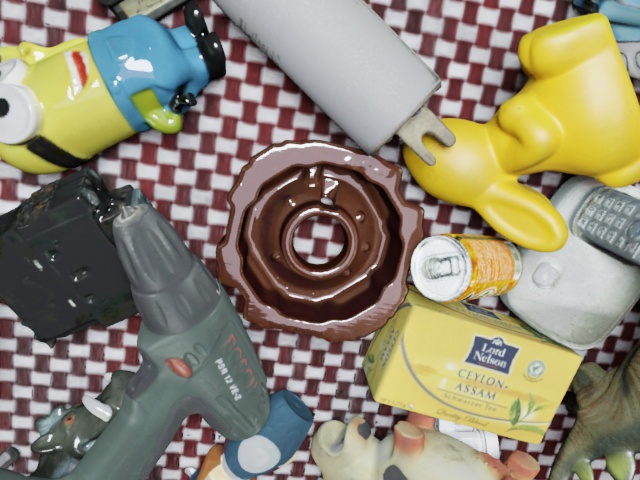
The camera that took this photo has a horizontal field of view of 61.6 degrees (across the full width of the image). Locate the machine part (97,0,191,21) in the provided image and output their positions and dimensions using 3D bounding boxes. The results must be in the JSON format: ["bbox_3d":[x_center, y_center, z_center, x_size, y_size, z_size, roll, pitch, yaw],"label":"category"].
[{"bbox_3d":[-0.140,-0.207,0.367,0.084,0.039,0.138,-28,146,7],"label":"machine part"}]

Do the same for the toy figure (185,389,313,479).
[{"bbox_3d":[-0.074,0.206,0.507,0.154,0.057,0.064,-46,67,8],"label":"toy figure"}]

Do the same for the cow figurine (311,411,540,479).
[{"bbox_3d":[0.082,0.221,0.492,0.195,0.085,0.127,20,103,20],"label":"cow figurine"}]

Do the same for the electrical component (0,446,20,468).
[{"bbox_3d":[-0.328,0.215,0.496,0.094,0.021,0.063,-43,105,7],"label":"electrical component"}]

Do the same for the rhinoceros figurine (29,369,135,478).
[{"bbox_3d":[-0.212,0.200,0.484,0.112,0.073,0.190,40,99,-4],"label":"rhinoceros figurine"}]

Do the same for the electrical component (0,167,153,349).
[{"bbox_3d":[-0.188,0.012,0.424,0.134,0.058,0.114,-26,126,2],"label":"electrical component"}]

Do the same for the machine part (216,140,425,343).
[{"bbox_3d":[-0.001,-0.001,0.458,0.179,0.056,0.179,-1,104,-5],"label":"machine part"}]

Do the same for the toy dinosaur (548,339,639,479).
[{"bbox_3d":[0.331,0.075,0.443,0.105,0.199,0.471,26,102,-16],"label":"toy dinosaur"}]

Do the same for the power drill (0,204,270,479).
[{"bbox_3d":[-0.141,0.114,0.396,0.207,0.086,0.231,-53,136,-26],"label":"power drill"}]

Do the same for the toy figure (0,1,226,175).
[{"bbox_3d":[-0.158,-0.107,0.399,0.180,0.082,0.089,-24,137,-7],"label":"toy figure"}]

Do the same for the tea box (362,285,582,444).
[{"bbox_3d":[0.136,0.113,0.498,0.170,0.068,0.098,16,103,-9],"label":"tea box"}]

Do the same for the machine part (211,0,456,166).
[{"bbox_3d":[0.004,-0.145,0.393,0.243,0.079,0.079,44,96,-4],"label":"machine part"}]

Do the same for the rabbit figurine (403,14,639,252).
[{"bbox_3d":[0.158,-0.075,0.437,0.173,0.122,0.162,-18,104,19],"label":"rabbit figurine"}]

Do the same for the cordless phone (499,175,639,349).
[{"bbox_3d":[0.243,0.034,0.429,0.088,0.184,0.146,29,100,-18],"label":"cordless phone"}]

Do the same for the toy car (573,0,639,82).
[{"bbox_3d":[0.282,-0.174,0.422,0.162,0.109,0.102,-3,123,4],"label":"toy car"}]
